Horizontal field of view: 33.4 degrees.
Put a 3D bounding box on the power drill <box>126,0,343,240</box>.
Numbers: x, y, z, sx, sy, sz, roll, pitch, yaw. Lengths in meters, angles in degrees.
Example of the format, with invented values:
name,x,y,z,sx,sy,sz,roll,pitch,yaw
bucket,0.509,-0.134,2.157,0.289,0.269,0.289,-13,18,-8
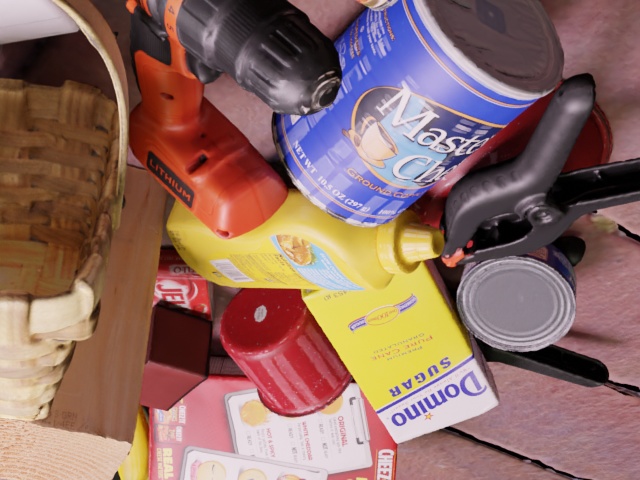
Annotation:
name,x,y,z,sx,sy,sz,roll,pitch,yaw
power drill,-0.056,-0.082,0.553,0.057,0.185,0.188,-34,153,-22

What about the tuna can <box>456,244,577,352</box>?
name,x,y,z,sx,sy,sz,roll,pitch,yaw
tuna can,0.145,0.039,0.784,0.086,0.033,0.086,8,125,11

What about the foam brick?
name,x,y,z,sx,sy,sz,roll,pitch,yaw
foam brick,-0.125,0.094,0.848,0.051,0.053,0.078,19,143,-25

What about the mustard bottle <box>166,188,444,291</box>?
name,x,y,z,sx,sy,sz,roll,pitch,yaw
mustard bottle,-0.005,0.000,0.711,0.192,0.058,0.096,1,151,37

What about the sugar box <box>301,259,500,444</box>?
name,x,y,z,sx,sy,sz,roll,pitch,yaw
sugar box,0.063,0.075,0.810,0.093,0.048,0.176,-23,123,13

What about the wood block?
name,x,y,z,sx,sy,sz,roll,pitch,yaw
wood block,-0.164,0.052,0.713,0.090,0.206,0.091,15,142,-17

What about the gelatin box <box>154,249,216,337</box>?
name,x,y,z,sx,sy,sz,roll,pitch,yaw
gelatin box,-0.122,0.043,0.847,0.073,0.030,0.089,2,144,-1

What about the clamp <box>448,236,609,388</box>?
name,x,y,z,sx,sy,sz,roll,pitch,yaw
clamp,0.130,0.077,0.867,0.210,0.036,0.164,-13,130,21

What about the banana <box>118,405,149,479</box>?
name,x,y,z,sx,sy,sz,roll,pitch,yaw
banana,-0.184,0.139,0.931,0.037,0.069,0.198,-18,108,5

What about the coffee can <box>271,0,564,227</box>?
name,x,y,z,sx,sy,sz,roll,pitch,yaw
coffee can,0.052,-0.085,0.605,0.102,0.103,0.141,23,139,-26

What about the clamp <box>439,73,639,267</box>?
name,x,y,z,sx,sy,sz,roll,pitch,yaw
clamp,0.128,-0.035,0.629,0.172,0.039,0.120,-28,131,33

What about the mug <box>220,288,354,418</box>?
name,x,y,z,sx,sy,sz,roll,pitch,yaw
mug,-0.017,0.074,0.846,0.117,0.093,0.081,-36,132,-2

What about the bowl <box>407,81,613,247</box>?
name,x,y,z,sx,sy,sz,roll,pitch,yaw
bowl,0.115,-0.037,0.708,0.162,0.055,0.162,2,143,1

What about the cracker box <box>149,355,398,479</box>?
name,x,y,z,sx,sy,sz,roll,pitch,yaw
cracker box,-0.041,0.188,0.941,0.213,0.072,0.164,2,103,-1

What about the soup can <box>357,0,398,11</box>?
name,x,y,z,sx,sy,sz,roll,pitch,yaw
soup can,0.001,-0.167,0.527,0.102,0.068,0.069,23,139,-25
